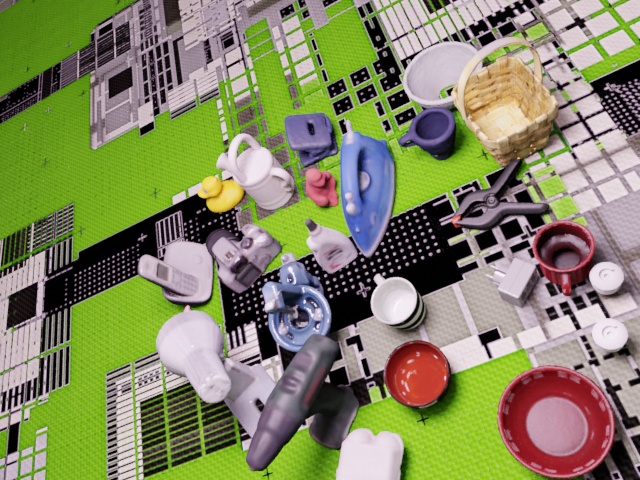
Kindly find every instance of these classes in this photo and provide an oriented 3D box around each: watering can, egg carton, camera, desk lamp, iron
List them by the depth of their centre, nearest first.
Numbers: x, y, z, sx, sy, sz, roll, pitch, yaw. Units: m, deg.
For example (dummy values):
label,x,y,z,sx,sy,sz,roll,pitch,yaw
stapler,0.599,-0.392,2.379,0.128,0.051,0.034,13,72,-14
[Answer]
label,x,y,z,sx,sy,sz,roll,pitch,yaw
egg carton,0.079,0.384,0.923,0.107,0.070,0.150,-2,63,26
desk lamp,-0.178,0.243,1.038,0.118,0.214,0.202,-47,54,-3
iron,0.078,-0.109,1.147,0.118,0.142,0.258,-10,60,22
camera,-0.182,0.017,1.233,0.143,0.101,0.136,-48,54,-4
watering can,-0.148,-0.153,1.251,0.172,0.195,0.101,-10,60,22

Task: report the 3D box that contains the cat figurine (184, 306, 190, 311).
label,x,y,z,sx,sy,sz,roll,pitch,yaw
cat figurine,-0.266,0.205,1.162,0.067,0.118,0.128,13,70,31

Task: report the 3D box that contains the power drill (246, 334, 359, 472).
label,x,y,z,sx,sy,sz,roll,pitch,yaw
power drill,-0.017,0.279,0.942,0.075,0.209,0.230,13,70,31

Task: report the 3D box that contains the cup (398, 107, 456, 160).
label,x,y,z,sx,sy,sz,roll,pitch,yaw
cup,0.223,-0.199,1.153,0.117,0.095,0.091,-23,56,14

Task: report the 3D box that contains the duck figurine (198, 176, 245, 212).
label,x,y,z,sx,sy,sz,roll,pitch,yaw
duck figurine,-0.236,-0.119,1.343,0.104,0.086,0.077,-25,56,13

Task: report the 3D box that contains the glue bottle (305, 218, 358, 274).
label,x,y,z,sx,sy,sz,roll,pitch,yaw
glue bottle,0.010,0.004,1.100,0.078,0.174,0.037,-37,54,4

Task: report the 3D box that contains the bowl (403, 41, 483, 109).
label,x,y,z,sx,sy,sz,roll,pitch,yaw
bowl,0.266,-0.335,1.218,0.167,0.075,0.167,-12,59,21

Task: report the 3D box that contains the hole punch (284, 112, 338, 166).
label,x,y,z,sx,sy,sz,roll,pitch,yaw
hole punch,-0.020,-0.241,1.299,0.101,0.091,0.108,-22,56,15

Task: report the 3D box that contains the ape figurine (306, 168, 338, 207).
label,x,y,z,sx,sy,sz,roll,pitch,yaw
ape figurine,-0.002,-0.119,1.223,0.075,0.092,0.078,22,75,34

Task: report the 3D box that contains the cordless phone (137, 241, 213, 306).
label,x,y,z,sx,sy,sz,roll,pitch,yaw
cordless phone,-0.313,0.053,1.226,0.094,0.186,0.147,-18,57,17

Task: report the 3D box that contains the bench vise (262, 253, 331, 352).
label,x,y,z,sx,sy,sz,roll,pitch,yaw
bench vise,-0.062,0.111,1.048,0.121,0.220,0.207,-38,54,3
